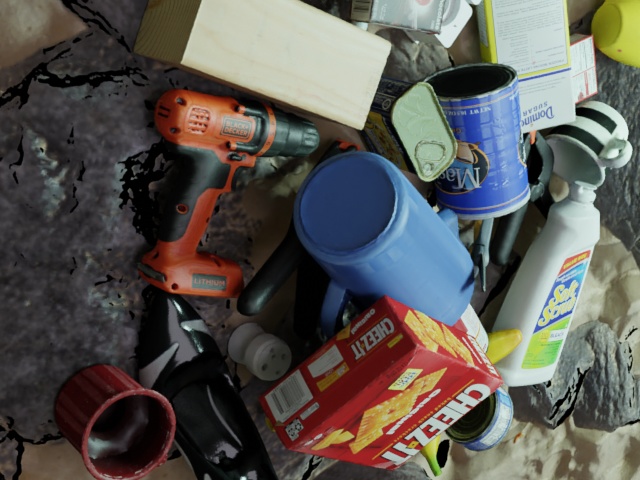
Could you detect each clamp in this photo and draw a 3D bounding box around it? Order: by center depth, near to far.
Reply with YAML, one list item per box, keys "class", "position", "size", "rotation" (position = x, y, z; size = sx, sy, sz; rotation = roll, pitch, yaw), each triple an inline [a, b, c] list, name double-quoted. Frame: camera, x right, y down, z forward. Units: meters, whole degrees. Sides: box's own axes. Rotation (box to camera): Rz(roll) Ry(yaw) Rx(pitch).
- class: "clamp"
  position: [-0.007, 0.001, 1.078]
  size: [0.210, 0.036, 0.164]
  rotation: [-66, 157, -12]
- class: "clamp"
  position: [0.237, -0.052, 1.256]
  size: [0.120, 0.039, 0.171]
  rotation: [-38, 128, -27]

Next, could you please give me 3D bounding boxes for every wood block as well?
- class: "wood block"
  position: [-0.048, -0.175, 0.963]
  size: [0.205, 0.091, 0.090]
  rotation: [15, 96, -39]

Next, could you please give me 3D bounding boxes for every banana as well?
- class: "banana"
  position: [0.163, 0.179, 1.264]
  size: [0.198, 0.070, 0.037]
  rotation: [-60, 164, 3]

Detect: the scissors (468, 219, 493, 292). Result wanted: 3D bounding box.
- class: "scissors"
  position: [0.172, 0.031, 1.172]
  size: [0.016, 0.201, 0.096]
  rotation: [15, 125, 2]

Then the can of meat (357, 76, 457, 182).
- class: "can of meat"
  position: [0.080, -0.117, 1.084]
  size: [0.057, 0.084, 0.102]
  rotation: [-43, 126, -17]

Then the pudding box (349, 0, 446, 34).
- class: "pudding box"
  position: [0.077, -0.251, 0.981]
  size: [0.089, 0.039, 0.113]
  rotation: [1, 105, -37]

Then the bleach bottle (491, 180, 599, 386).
- class: "bleach bottle"
  position: [0.271, 0.050, 1.278]
  size: [0.102, 0.068, 0.251]
  rotation: [-1, 115, -38]

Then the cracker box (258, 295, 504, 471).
- class: "cracker box"
  position: [0.067, 0.150, 1.054]
  size: [0.164, 0.072, 0.213]
  rotation: [-41, 147, 15]

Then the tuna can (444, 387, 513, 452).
- class: "tuna can"
  position: [0.187, 0.208, 1.282]
  size: [0.033, 0.086, 0.086]
  rotation: [32, 86, -38]

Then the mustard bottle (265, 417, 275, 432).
- class: "mustard bottle"
  position: [0.024, 0.156, 1.157]
  size: [0.191, 0.058, 0.096]
  rotation: [-26, 134, -27]

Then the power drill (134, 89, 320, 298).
- class: "power drill"
  position: [-0.089, -0.042, 1.005]
  size: [0.184, 0.057, 0.188]
  rotation: [7, 100, -42]

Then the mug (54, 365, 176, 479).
- class: "mug"
  position: [-0.186, 0.172, 0.991]
  size: [0.093, 0.082, 0.117]
  rotation: [-52, 129, -10]

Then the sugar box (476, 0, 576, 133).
- class: "sugar box"
  position: [0.224, -0.207, 1.167]
  size: [0.093, 0.048, 0.176]
  rotation: [-12, 119, -4]

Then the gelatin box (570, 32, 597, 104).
- class: "gelatin box"
  position: [0.282, -0.193, 1.243]
  size: [0.089, 0.030, 0.073]
  rotation: [-27, 120, -26]

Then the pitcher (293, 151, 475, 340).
- class: "pitcher"
  position: [0.057, 0.017, 1.029]
  size: [0.242, 0.145, 0.149]
  rotation: [44, 34, -63]

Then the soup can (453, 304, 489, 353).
- class: "soup can"
  position: [0.144, 0.095, 1.220]
  size: [0.068, 0.069, 0.102]
  rotation: [-45, 127, -15]

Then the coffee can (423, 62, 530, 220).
- class: "coffee can"
  position: [0.166, -0.106, 1.140]
  size: [0.102, 0.103, 0.140]
  rotation: [-26, 120, -27]

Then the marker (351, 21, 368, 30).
- class: "marker"
  position: [0.029, -0.189, 1.062]
  size: [0.020, 0.020, 0.121]
  rotation: [19, 94, -40]
